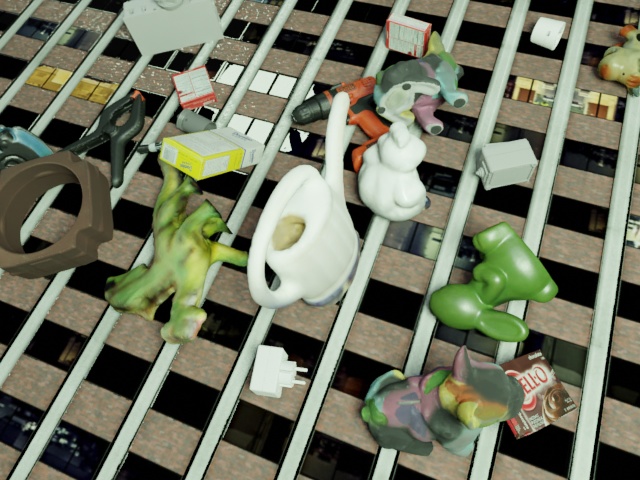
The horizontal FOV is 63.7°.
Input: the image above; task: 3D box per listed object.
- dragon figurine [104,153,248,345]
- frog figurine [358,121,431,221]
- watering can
[{"bbox_3d":[-0.270,0.016,0.871,0.244,0.120,0.417,-40,50,-7],"label":"dragon figurine"},{"bbox_3d":[0.122,-0.110,0.853,0.123,0.156,0.140,-24,64,-4],"label":"frog figurine"},{"bbox_3d":[0.002,-0.040,0.799,0.104,0.220,0.353,12,63,32],"label":"watering can"}]
